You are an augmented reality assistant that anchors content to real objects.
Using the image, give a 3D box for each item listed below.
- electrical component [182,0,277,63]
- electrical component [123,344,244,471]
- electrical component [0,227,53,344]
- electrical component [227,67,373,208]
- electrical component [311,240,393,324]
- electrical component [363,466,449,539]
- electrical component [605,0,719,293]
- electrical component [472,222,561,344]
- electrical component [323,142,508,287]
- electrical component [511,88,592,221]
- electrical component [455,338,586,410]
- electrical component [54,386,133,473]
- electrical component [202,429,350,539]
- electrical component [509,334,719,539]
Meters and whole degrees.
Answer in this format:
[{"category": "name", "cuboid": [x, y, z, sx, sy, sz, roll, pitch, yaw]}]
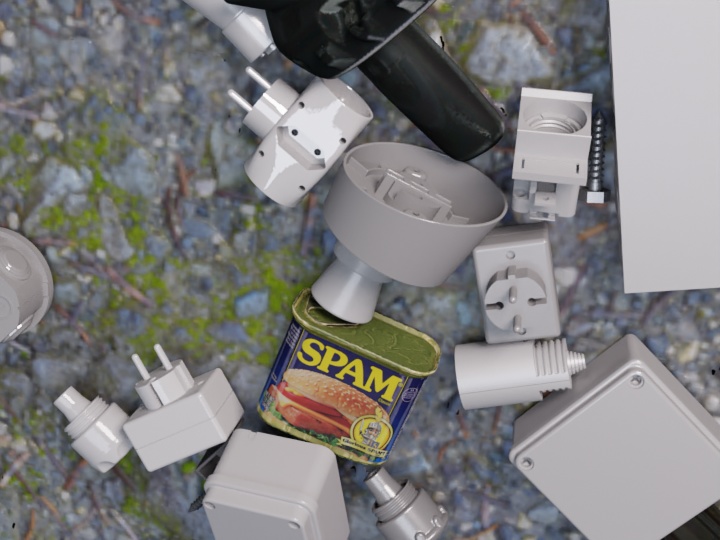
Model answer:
[{"category": "electrical component", "cuboid": [-0.074, -0.159, 0.653, 0.044, 0.044, 0.065, -39, 104, 20]}, {"category": "electrical component", "cuboid": [-0.131, 0.088, 0.747, 0.066, 0.047, 0.076, -24, 102, 17]}, {"category": "electrical component", "cuboid": [-0.258, 0.014, 0.740, 0.080, 0.051, 0.080, 3, 110, 9]}, {"category": "electrical component", "cuboid": [-0.046, -0.093, 0.670, 0.079, 0.043, 0.077, 40, 111, -6]}, {"category": "electrical component", "cuboid": [0.000, 0.000, 0.695, 0.045, 0.045, 0.055, 29, 111, -1]}, {"category": "electrical component", "cuboid": [0.028, 0.166, 0.751, 0.048, 0.048, 0.062, -38, 92, 19]}, {"category": "electrical component", "cuboid": [0.200, -0.087, 0.621, 0.105, 0.060, 0.186, -4, 109, 11]}, {"category": "electrical component", "cuboid": [0.097, 0.014, 0.666, 0.047, 0.076, 0.065, -7, 108, 12]}, {"category": "electrical component", "cuboid": [0.030, -0.038, 0.649, 0.099, 0.099, 0.064, 32, 118, -3]}, {"category": "electrical component", "cuboid": [0.113, -0.068, 0.639, 0.042, 0.081, 0.063, 8, 133, 7]}, {"category": "electrical component", "cuboid": [0.106, 0.065, 0.701, 0.081, 0.043, 0.043, -9, 108, 13]}, {"category": "electrical component", "cuboid": [-0.190, 0.110, 0.767, 0.043, 0.043, 0.062, -42, 97, 20]}, {"category": "electrical component", "cuboid": [-0.055, 0.169, 0.731, 0.078, 0.057, 0.113, 9, 136, 17]}, {"category": "electrical component", "cuboid": [0.172, 0.118, 0.701, 0.109, 0.056, 0.108, -42, 98, 20]}]
